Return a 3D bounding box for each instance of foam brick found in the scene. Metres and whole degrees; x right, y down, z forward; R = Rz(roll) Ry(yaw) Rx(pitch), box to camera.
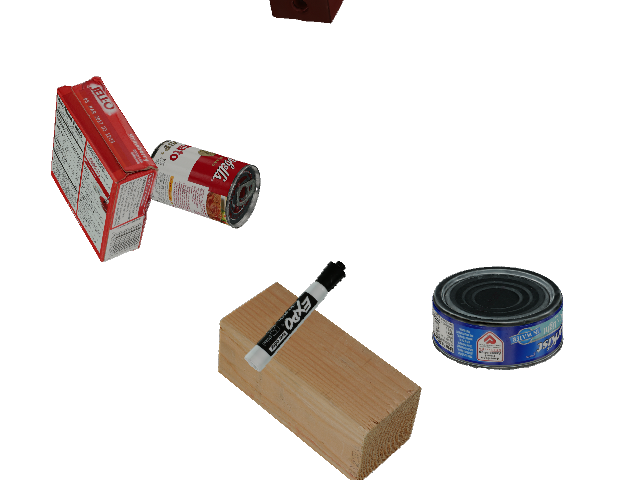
[{"bbox_3d":[-0.012,-0.218,0.840,0.053,0.051,0.078,9,-36,17],"label":"foam brick"}]

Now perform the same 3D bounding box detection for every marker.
[{"bbox_3d":[-0.020,0.064,0.932,0.020,0.121,0.020,38,-17,14],"label":"marker"}]

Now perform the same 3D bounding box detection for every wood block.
[{"bbox_3d":[-0.005,0.147,1.130,0.206,0.090,0.090,35,50,28],"label":"wood block"}]

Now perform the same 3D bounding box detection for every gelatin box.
[{"bbox_3d":[-0.131,-0.042,0.638,0.030,0.073,0.089,-23,-23,-29],"label":"gelatin box"}]

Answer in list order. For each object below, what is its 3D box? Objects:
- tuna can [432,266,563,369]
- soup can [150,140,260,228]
[{"bbox_3d":[0.116,0.049,0.700,0.086,0.034,0.086,-4,24,1],"label":"tuna can"},{"bbox_3d":[-0.122,-0.059,1.109,0.102,0.068,0.068,18,6,20],"label":"soup can"}]
